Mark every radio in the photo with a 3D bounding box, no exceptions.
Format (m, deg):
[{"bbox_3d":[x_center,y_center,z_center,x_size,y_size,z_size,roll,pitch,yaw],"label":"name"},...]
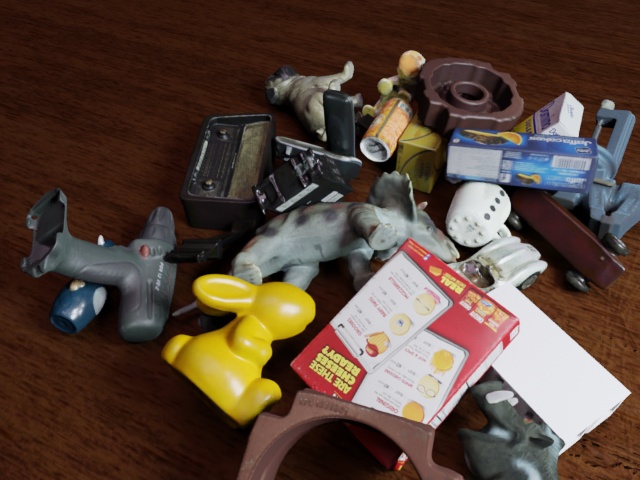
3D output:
[{"bbox_3d":[-0.148,-0.120,0.905,0.131,0.073,0.230,2,47,3],"label":"radio"}]

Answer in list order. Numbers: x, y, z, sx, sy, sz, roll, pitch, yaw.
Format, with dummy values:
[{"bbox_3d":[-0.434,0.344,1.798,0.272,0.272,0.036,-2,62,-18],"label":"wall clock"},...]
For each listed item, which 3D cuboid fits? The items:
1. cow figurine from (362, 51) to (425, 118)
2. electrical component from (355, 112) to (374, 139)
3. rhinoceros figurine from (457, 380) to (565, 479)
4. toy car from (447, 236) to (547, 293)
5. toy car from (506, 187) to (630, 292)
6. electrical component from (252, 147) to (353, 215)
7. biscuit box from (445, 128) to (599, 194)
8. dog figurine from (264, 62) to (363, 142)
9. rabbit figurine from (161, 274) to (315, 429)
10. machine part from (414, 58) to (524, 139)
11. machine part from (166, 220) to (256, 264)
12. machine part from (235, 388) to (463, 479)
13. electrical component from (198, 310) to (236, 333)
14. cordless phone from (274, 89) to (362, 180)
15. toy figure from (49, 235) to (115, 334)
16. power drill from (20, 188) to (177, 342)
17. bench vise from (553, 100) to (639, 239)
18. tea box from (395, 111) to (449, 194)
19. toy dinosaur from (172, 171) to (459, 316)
[{"bbox_3d":[0.152,-0.275,0.977,0.068,0.167,0.098,44,49,7],"label":"cow figurine"},{"bbox_3d":[0.085,-0.188,0.958,0.045,0.078,0.102,-35,64,-12],"label":"electrical component"},{"bbox_3d":[0.201,0.237,0.545,0.112,0.073,0.190,-32,53,12],"label":"rhinoceros figurine"},{"bbox_3d":[0.226,0.052,0.750,0.202,0.056,0.074,-23,51,-18],"label":"toy car"},{"bbox_3d":[0.356,-0.011,0.785,0.053,0.089,0.202,12,33,-45],"label":"toy car"},{"bbox_3d":[-0.020,-0.076,0.820,0.115,0.134,0.058,-30,70,19],"label":"electrical component"},{"bbox_3d":[0.290,-0.118,0.781,0.203,0.059,0.063,9,38,19],"label":"biscuit box"},{"bbox_3d":[-0.034,-0.253,1.022,0.191,0.121,0.172,4,43,24],"label":"dog figurine"},{"bbox_3d":[-0.087,0.112,0.631,0.162,0.121,0.173,43,70,10],"label":"rabbit figurine"},{"bbox_3d":[0.239,-0.229,0.877,0.179,0.056,0.179,4,51,-6],"label":"machine part"},{"bbox_3d":[-0.150,0.005,0.777,0.084,0.039,0.139,-9,11,38],"label":"machine part"},{"bbox_3d":[0.020,0.257,0.506,0.202,0.087,0.201,11,74,18],"label":"machine part"},{"bbox_3d":[-0.125,0.103,0.693,0.063,0.093,0.021,-5,19,-4],"label":"electrical component"},{"bbox_3d":[-0.007,-0.170,0.873,0.147,0.184,0.089,20,56,18],"label":"cordless phone"},{"bbox_3d":[-0.319,0.060,0.755,0.058,0.064,0.154,33,42,-16],"label":"toy figure"},{"bbox_3d":[-0.281,0.013,0.720,0.086,0.207,0.232,-25,54,20],"label":"power drill"},{"bbox_3d":[0.445,-0.121,0.845,0.224,0.128,0.240,13,66,39],"label":"bench vise"},{"bbox_3d":[0.192,-0.173,0.929,0.068,0.098,0.169,21,53,19],"label":"tea box"},{"bbox_3d":[-0.006,0.003,0.768,0.405,0.131,0.192,-9,28,4],"label":"toy dinosaur"}]
